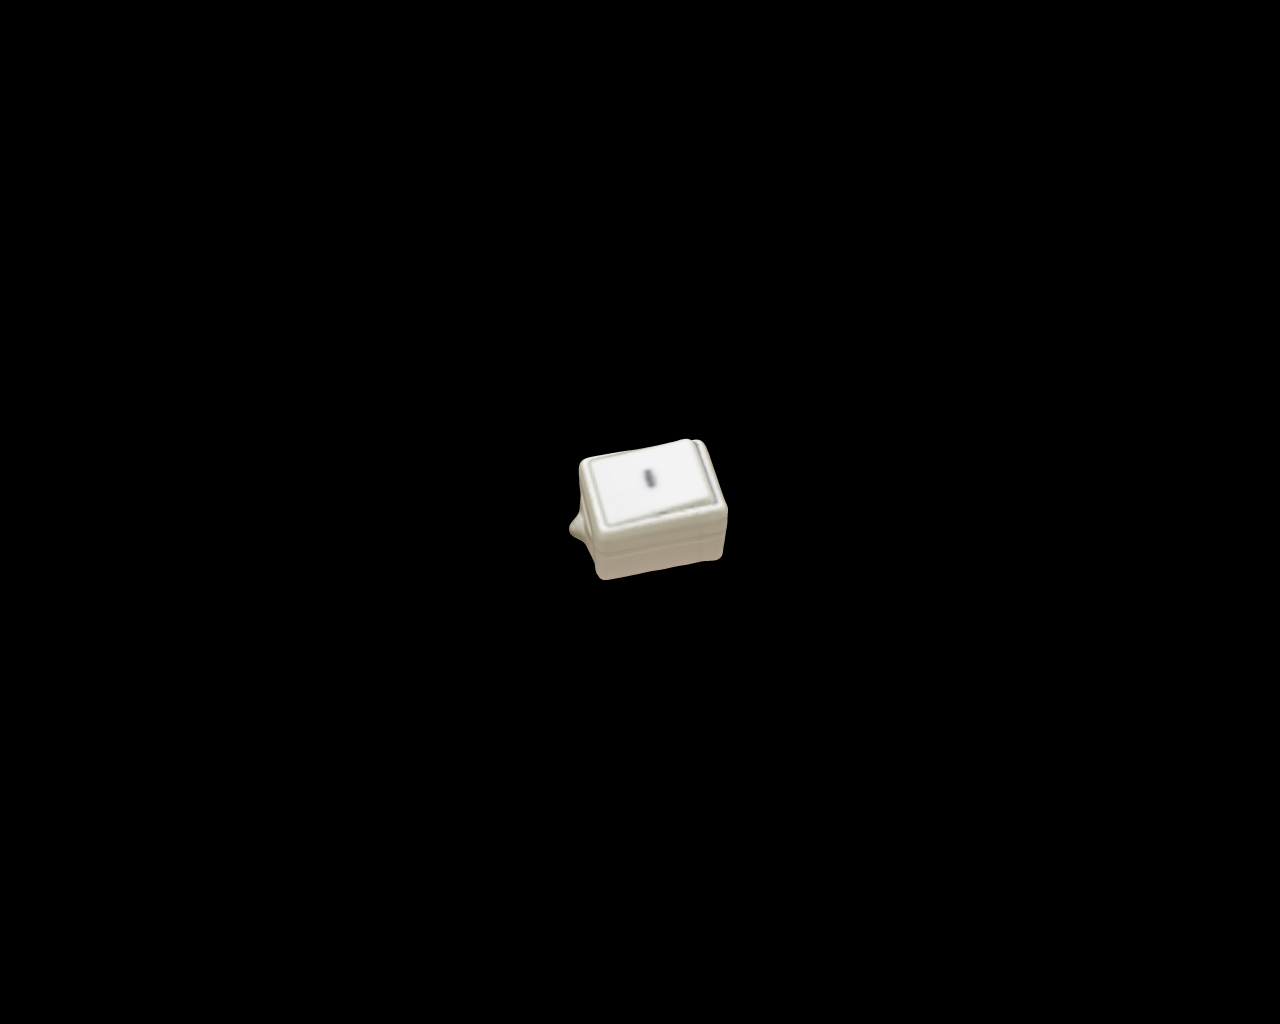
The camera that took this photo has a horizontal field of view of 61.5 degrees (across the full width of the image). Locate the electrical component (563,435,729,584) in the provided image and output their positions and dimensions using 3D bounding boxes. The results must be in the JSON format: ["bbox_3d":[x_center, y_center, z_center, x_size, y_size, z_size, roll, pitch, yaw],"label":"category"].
[{"bbox_3d":[0.001,-0.003,0.650,0.096,0.062,0.061,-10,-36,-7],"label":"electrical component"}]
